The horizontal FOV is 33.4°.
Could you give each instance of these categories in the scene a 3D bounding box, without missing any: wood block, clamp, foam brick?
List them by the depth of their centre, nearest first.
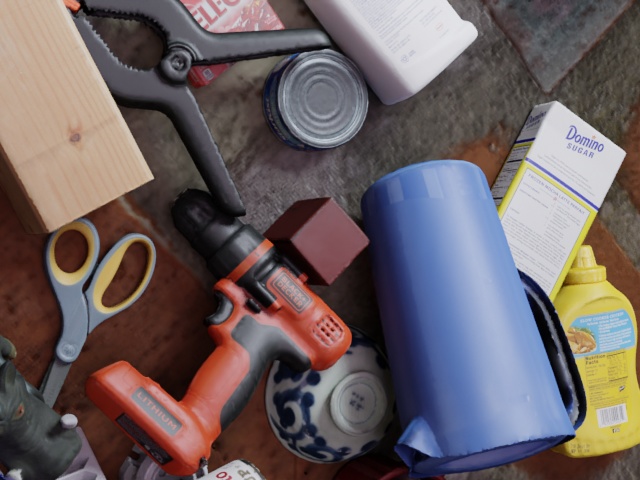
[{"bbox_3d":[-0.216,-0.115,0.776,0.090,0.090,0.206,-30,102,-21],"label":"wood block"},{"bbox_3d":[-0.110,-0.122,0.819,0.209,0.036,0.164,21,83,-15],"label":"clamp"},{"bbox_3d":[-0.006,0.001,0.876,0.053,0.078,0.051,-46,106,-16],"label":"foam brick"}]

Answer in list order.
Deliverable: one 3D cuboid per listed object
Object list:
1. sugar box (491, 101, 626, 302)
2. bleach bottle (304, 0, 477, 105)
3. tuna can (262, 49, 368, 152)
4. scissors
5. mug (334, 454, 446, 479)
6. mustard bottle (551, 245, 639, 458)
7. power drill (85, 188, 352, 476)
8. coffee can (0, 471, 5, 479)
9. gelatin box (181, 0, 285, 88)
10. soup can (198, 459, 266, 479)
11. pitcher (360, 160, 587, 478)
[{"bbox_3d":[0.202,-0.029,0.982,0.093,0.048,0.176,33,76,-17],"label":"sugar box"},{"bbox_3d":[0.019,-0.239,0.891,0.102,0.068,0.250,-44,104,-21],"label":"bleach bottle"},{"bbox_3d":[-0.003,-0.117,0.898,0.086,0.034,0.086,-1,91,-23],"label":"tuna can"},{"bbox_3d":[-0.206,0.067,0.824,0.096,0.016,0.201,42,75,-19],"label":"scissors"},{"bbox_3d":[0.065,0.220,0.908,0.093,0.082,0.117,45,74,-17],"label":"mug"},{"bbox_3d":[0.253,0.101,0.999,0.096,0.058,0.191,-7,94,-21],"label":"mustard bottle"},{"bbox_3d":[-0.089,0.071,0.821,0.184,0.057,0.187,44,62,0],"label":"power drill"},{"bbox_3d":[-0.251,0.212,0.740,0.102,0.140,0.103,-1,91,-23],"label":"coffee can"},{"bbox_3d":[-0.085,-0.177,0.863,0.089,0.030,0.073,-39,105,-18],"label":"gelatin box"},{"bbox_3d":[-0.088,0.212,0.783,0.102,0.069,0.068,-22,100,-31],"label":"soup can"},{"bbox_3d":[0.118,0.063,0.867,0.145,0.149,0.243,-17,71,14],"label":"pitcher"}]
